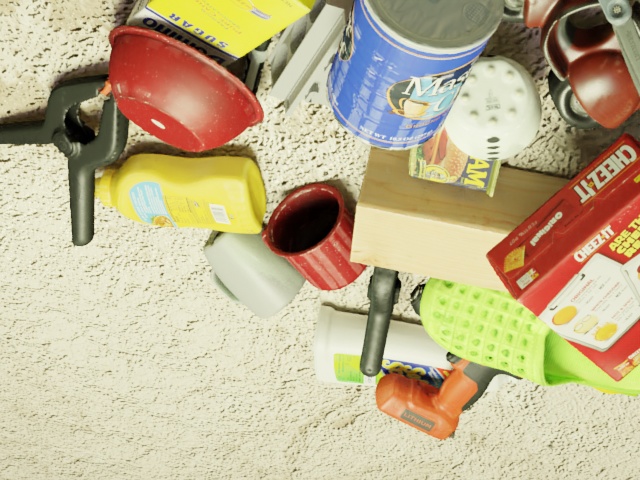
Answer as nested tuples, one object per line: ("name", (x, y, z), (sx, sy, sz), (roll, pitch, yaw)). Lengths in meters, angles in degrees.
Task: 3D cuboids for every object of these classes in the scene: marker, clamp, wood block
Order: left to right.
("clamp", (-0.249, -0.093, 1.099), (0.210, 0.036, 0.164), (-32, 98, 39))
("marker", (-0.063, -0.159, 1.001), (0.020, 0.020, 0.121), (18, 142, -4))
("clamp", (0.071, 0.053, 1.180), (0.039, 0.120, 0.171), (9, 121, 0))
("wood block", (0.141, -0.019, 1.055), (0.206, 0.090, 0.091), (11, 142, 5))

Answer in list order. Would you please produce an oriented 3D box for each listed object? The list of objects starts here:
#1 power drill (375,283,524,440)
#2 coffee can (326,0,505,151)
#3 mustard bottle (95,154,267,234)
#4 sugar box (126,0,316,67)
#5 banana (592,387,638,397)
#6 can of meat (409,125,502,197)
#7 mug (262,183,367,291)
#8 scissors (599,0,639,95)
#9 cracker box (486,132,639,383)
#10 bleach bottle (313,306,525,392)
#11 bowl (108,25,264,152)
("power drill", (0.142, 0.138, 1.199), (0.184, 0.057, 0.188), (29, 130, -14))
("coffee can", (0.067, -0.146, 0.801), (0.103, 0.102, 0.140), (17, 153, -3))
("mustard bottle", (-0.158, -0.051, 1.136), (0.192, 0.058, 0.096), (4, 147, 13))
("sugar box", (-0.085, -0.202, 0.906), (0.093, 0.048, 0.177), (34, 149, -23))
("banana", (0.323, 0.122, 1.219), (0.070, 0.037, 0.197), (-14, 138, 8))
("can of meat", (0.130, -0.095, 0.990), (0.084, 0.057, 0.102), (12, 142, 7))
("mug", (-0.007, 0.001, 1.132), (0.117, 0.093, 0.081), (-5, 144, 32))
("scissors", (0.231, -0.186, 0.781), (0.096, 0.016, 0.202), (-37, 80, 22))
("cracker box", (0.272, 0.022, 0.967), (0.164, 0.072, 0.213), (-43, 135, 12))
("bleach bottle", (0.121, 0.140, 1.284), (0.251, 0.068, 0.102), (5, 142, 8))
("bowl", (-0.135, -0.128, 0.983), (0.162, 0.055, 0.162), (26, 166, 7))
